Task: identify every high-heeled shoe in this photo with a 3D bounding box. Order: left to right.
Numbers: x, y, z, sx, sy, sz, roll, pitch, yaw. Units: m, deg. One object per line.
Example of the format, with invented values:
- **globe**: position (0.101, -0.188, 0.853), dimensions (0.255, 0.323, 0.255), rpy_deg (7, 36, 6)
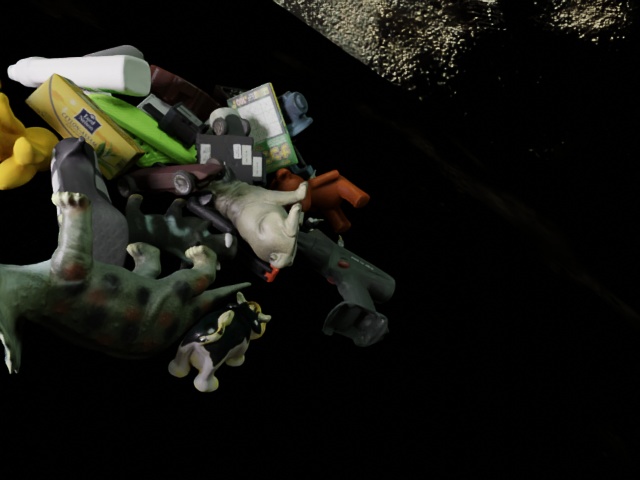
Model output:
- **high-heeled shoe**: position (-0.336, -0.035, 0.767), dimensions (0.086, 0.145, 0.248), rpy_deg (-6, 80, -32)

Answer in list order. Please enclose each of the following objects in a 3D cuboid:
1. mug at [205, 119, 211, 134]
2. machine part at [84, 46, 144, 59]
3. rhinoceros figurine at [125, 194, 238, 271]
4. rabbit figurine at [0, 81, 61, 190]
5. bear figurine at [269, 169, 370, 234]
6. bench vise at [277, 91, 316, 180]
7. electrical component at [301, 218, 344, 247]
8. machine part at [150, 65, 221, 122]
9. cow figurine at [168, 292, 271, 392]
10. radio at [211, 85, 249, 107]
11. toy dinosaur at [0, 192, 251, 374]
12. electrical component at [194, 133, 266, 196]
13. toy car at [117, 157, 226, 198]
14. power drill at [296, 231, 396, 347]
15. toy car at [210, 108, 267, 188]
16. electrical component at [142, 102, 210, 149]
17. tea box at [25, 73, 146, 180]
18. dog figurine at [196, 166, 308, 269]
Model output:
- **mug**: position (-0.209, -0.200, 1.140), dimensions (0.107, 0.081, 0.109), rpy_deg (41, 22, -5)
- **machine part**: position (-0.455, -0.377, 1.175), dimensions (0.079, 0.079, 0.243), rpy_deg (30, 27, -4)
- **rhinoceros figurine**: position (-0.218, -0.006, 0.827), dimensions (0.190, 0.073, 0.112), rpy_deg (10, 34, -35)
- **rabbit figurine**: position (-0.453, -0.152, 0.786), dimensions (0.163, 0.122, 0.173), rpy_deg (47, 12, 36)
- **bear figurine**: position (-0.014, -0.084, 1.112), dimensions (0.196, 0.120, 0.132), rpy_deg (-10, 53, -50)
- **bench vise**: position (-0.094, -0.224, 1.233), dimensions (0.240, 0.224, 0.129), rpy_deg (57, 28, -19)
- **electrical component**: position (-0.002, -0.002, 1.068), dimensions (0.102, 0.045, 0.078), rpy_deg (43, 28, 20)
- **machine part**: position (-0.302, -0.311, 1.180), dimensions (0.179, 0.056, 0.179), rpy_deg (29, 1, -1)
- **cow figurine**: position (-0.118, 0.116, 0.707), dimensions (0.068, 0.098, 0.167), rpy_deg (31, 28, 11)
- **radio**: position (-0.168, -0.326, 1.388), dimensions (0.229, 0.073, 0.131), rpy_deg (-4, 45, -49)
- **toy dinosaur**: position (-0.240, 0.075, 0.631), dimensions (0.404, 0.131, 0.192), rpy_deg (25, 66, -38)
- **electrical component**: position (-0.168, -0.135, 1.009), dimensions (0.134, 0.114, 0.058), rpy_deg (3, -4, -18)
- **toy car**: position (-0.240, -0.097, 0.873), dimensions (0.202, 0.053, 0.089), rpy_deg (2, 21, 32)
- **power drill**: position (0.035, 0.083, 0.948), dimensions (0.232, 0.086, 0.207), rpy_deg (25, 21, -19)
- **toy car**: position (-0.167, -0.169, 1.087), dimensions (0.073, 0.056, 0.201), rpy_deg (-15, 88, -46)
- **electrical component**: position (-0.279, -0.235, 1.041), dimensions (0.119, 0.048, 0.075), rpy_deg (41, 19, -10)
- **tea box**: position (-0.374, -0.180, 0.873), dimensions (0.169, 0.068, 0.098), rpy_deg (47, 0, -12)
- **dog figurine**: position (-0.126, -0.036, 0.893), dimensions (0.191, 0.121, 0.172), rpy_deg (9, 36, 0)
